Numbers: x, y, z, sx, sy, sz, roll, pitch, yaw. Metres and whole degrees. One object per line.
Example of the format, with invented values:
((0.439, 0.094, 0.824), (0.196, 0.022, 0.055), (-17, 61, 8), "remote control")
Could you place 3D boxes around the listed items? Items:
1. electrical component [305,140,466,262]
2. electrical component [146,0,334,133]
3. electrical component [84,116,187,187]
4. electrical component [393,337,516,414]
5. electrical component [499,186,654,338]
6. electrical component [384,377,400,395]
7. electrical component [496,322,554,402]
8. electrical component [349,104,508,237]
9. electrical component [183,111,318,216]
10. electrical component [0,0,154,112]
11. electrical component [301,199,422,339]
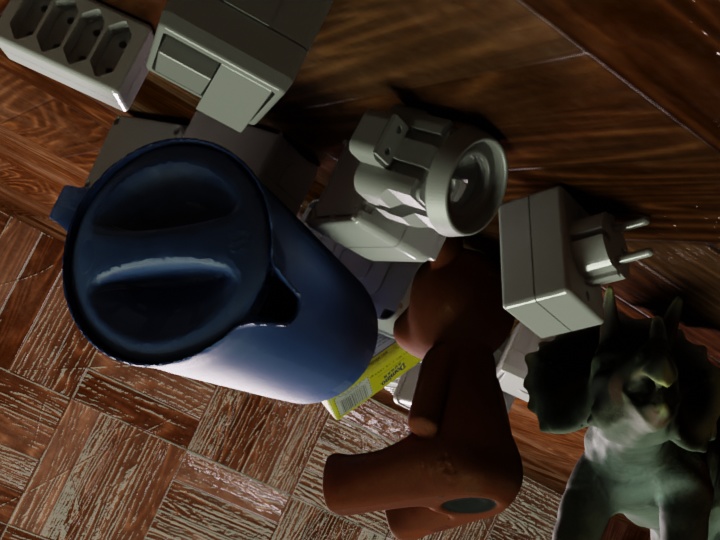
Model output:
((0.015, -0.041, 0.651), (0.061, 0.061, 0.096), (29, 170, -21), "electrical component")
((-0.060, -0.105, 0.496), (0.062, 0.061, 0.096), (27, 170, -12), "electrical component")
((-0.163, -0.077, 0.869), (0.113, 0.078, 0.057), (15, 169, 47), "electrical component")
((0.105, 0.107, 1.096), (0.109, 0.108, 0.056), (30, 167, -25), "electrical component")
((0.120, -0.009, 0.577), (0.077, 0.065, 0.047), (-17, 147, 30), "electrical component")
((0.055, 0.089, 1.164), (0.048, 0.099, 0.099), (11, 169, 7), "electrical component")
((0.161, 0.086, 0.978), (0.062, 0.061, 0.096), (24, 171, 6), "electrical component")
((0.039, -0.050, 0.559), (0.057, 0.058, 0.078), (21, 169, 39), "electrical component")
((-0.091, -0.070, 0.773), (0.096, 0.061, 0.062), (20, 169, 30), "electrical component")
((-0.171, -0.134, 0.668), (0.083, 0.047, 0.075), (25, 170, 2), "electrical component")
((0.000, 0.000, 0.872), (0.113, 0.078, 0.057), (21, 167, 23), "electrical component")
